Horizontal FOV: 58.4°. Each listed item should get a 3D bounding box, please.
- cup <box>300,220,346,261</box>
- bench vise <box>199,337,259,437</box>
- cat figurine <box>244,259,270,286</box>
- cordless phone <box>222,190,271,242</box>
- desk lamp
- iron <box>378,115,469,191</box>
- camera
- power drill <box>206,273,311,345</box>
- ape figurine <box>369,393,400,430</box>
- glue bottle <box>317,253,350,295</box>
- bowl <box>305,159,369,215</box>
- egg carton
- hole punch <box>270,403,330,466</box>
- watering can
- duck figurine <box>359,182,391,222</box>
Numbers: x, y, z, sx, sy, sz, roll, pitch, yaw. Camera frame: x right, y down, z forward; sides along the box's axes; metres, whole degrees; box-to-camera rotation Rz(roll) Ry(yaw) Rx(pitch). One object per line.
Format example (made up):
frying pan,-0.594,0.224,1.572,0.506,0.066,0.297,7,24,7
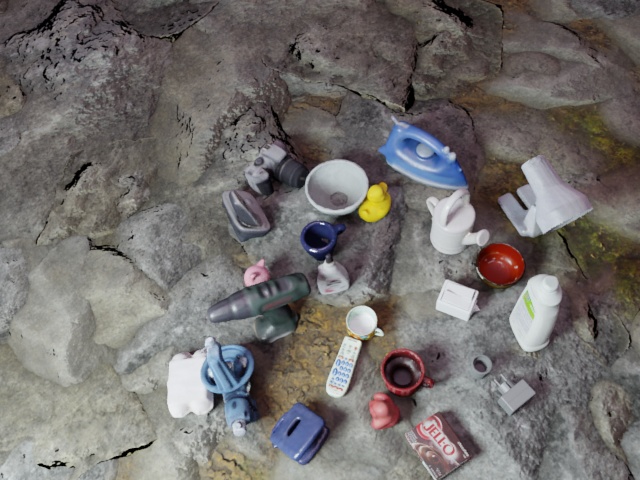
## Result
cup,0.013,0.005,1.426,0.118,0.095,0.091,-26,61,-7
bench vise,-0.184,0.298,1.218,0.121,0.220,0.207,-32,62,-11
cat figurine,-0.165,0.111,1.377,0.128,0.118,0.067,-40,64,-14
cordless phone,-0.201,-0.092,1.454,0.094,0.185,0.147,-30,62,-9
desk lamp,0.522,-0.089,1.347,0.118,0.214,0.203,-25,61,-6
iron,0.282,-0.231,1.496,0.257,0.141,0.119,32,70,21
camera,-0.110,-0.190,1.545,0.136,0.101,0.143,32,69,22
power drill,-0.125,0.160,1.293,0.230,0.209,0.075,-26,61,-7
ape figurine,0.133,0.363,1.217,0.076,0.092,0.078,22,66,18
glue bottle,0.027,0.075,1.341,0.078,0.173,0.037,-17,61,-2
bowl,0.047,-0.126,1.506,0.167,0.075,0.167,-3,61,6
egg carton,-0.291,0.326,1.302,0.107,0.069,0.150,-8,61,3
hole punch,-0.048,0.409,1.214,0.101,0.091,0.109,32,70,22
watering can,0.325,-0.050,1.361,0.172,0.194,0.101,22,66,18
duck figurine,0.141,-0.103,1.475,0.077,0.086,0.105,33,70,22
